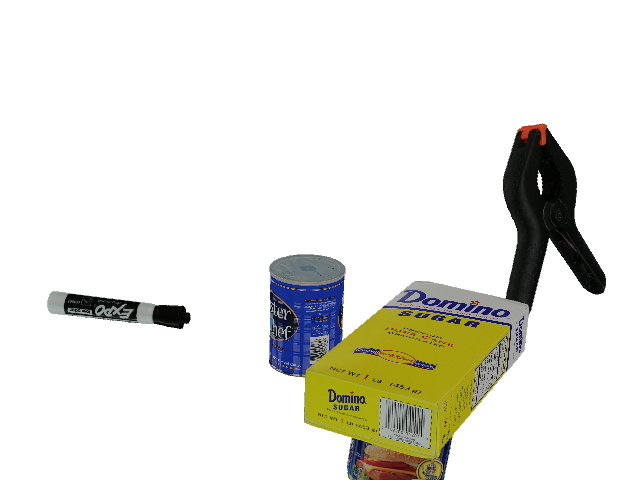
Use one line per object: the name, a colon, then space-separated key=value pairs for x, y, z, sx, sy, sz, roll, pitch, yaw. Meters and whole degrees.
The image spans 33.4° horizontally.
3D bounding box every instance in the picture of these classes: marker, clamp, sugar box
marker: x=-0.165 y=0.057 z=0.874 sx=0.121 sy=0.020 sz=0.020 roll=6 pitch=1 yaw=13
clamp: x=0.193 y=-0.013 z=0.944 sx=0.120 sy=0.171 sz=0.039 roll=-25 pitch=11 yaw=-39
sugar box: x=0.070 y=0.080 z=0.725 sx=0.093 sy=0.048 sz=0.176 roll=12 pitch=25 yaw=25

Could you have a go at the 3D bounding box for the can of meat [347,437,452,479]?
can of meat: x=0.080 y=0.201 z=1.064 sx=0.102 sy=0.084 sz=0.057 roll=8 pitch=17 yaw=-3

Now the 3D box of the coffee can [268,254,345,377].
coffee can: x=-0.019 y=0.101 z=1.456 sx=0.103 sy=0.140 sz=0.103 roll=1 pitch=19 yaw=-1
